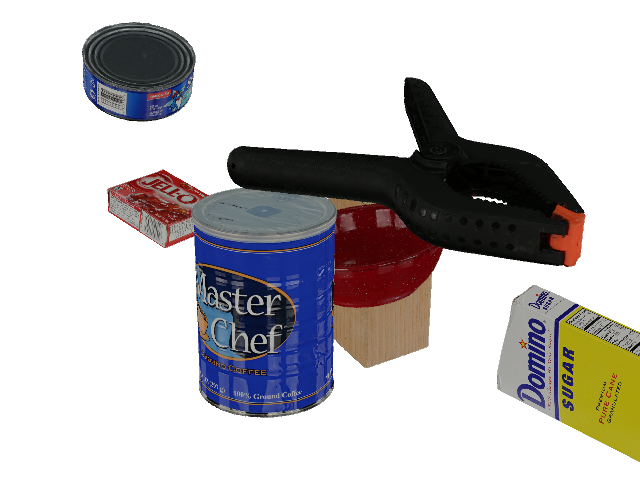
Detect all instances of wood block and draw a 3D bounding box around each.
[{"bbox_3d":[0.066,0.026,1.205,0.090,0.206,0.090,-16,32,-25],"label":"wood block"}]

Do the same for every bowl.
[{"bbox_3d":[0.043,0.018,0.973,0.162,0.055,0.162,-8,20,3],"label":"bowl"}]

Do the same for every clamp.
[{"bbox_3d":[0.057,-0.035,0.620,0.164,0.036,0.210,-23,37,-27],"label":"clamp"}]

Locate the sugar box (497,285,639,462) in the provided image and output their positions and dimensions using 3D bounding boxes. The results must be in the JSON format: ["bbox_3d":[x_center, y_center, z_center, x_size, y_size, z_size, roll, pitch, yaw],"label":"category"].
[{"bbox_3d":[0.230,0.114,0.859,0.176,0.093,0.048,23,33,30],"label":"sugar box"}]

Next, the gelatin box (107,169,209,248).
[{"bbox_3d":[-0.153,-0.033,1.044,0.089,0.030,0.073,30,36,31],"label":"gelatin box"}]

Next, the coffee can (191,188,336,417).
[{"bbox_3d":[-0.040,0.042,0.778,0.103,0.140,0.103,0,21,0],"label":"coffee can"}]

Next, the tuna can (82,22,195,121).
[{"bbox_3d":[-0.141,-0.130,0.825,0.086,0.086,0.034,0,-44,-12],"label":"tuna can"}]
